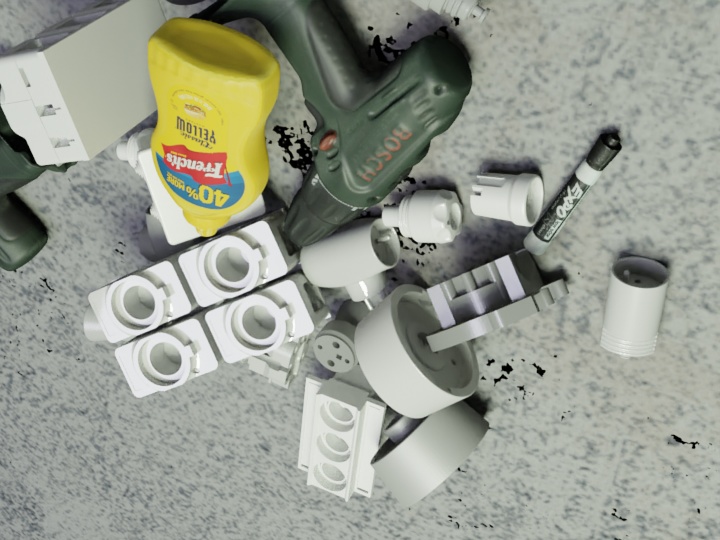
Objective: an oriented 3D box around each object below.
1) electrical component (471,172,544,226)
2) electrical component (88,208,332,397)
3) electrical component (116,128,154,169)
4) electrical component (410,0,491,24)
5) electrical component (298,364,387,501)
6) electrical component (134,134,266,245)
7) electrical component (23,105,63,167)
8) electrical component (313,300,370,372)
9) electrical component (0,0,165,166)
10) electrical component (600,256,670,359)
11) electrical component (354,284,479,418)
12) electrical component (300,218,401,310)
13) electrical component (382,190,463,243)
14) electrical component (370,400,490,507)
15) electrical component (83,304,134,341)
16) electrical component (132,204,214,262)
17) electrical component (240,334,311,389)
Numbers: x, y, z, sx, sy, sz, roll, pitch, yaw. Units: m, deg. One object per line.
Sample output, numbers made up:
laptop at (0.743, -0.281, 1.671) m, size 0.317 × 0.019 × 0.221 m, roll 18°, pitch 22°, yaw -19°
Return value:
electrical component at (0.114, -0.056, 0.833) m, size 0.046 × 0.040 × 0.040 m, roll 10°, pitch 126°, yaw 29°
electrical component at (-0.135, 0.032, 0.952) m, size 0.186 × 0.060 × 0.105 m, roll -22°, pitch 97°, yaw 18°
electrical component at (-0.188, -0.105, 0.960) m, size 0.062 × 0.043 × 0.043 m, roll 6°, pitch 124°, yaw 27°
electrical component at (0.057, -0.201, 0.762) m, size 0.078 × 0.040 × 0.040 m, roll 35°, pitch 131°, yaw 3°
electrical component at (-0.013, 0.151, 1.028) m, size 0.079 × 0.063 × 0.121 m, roll 19°, pitch 129°, yaw 16°
electrical component at (-0.137, -0.081, 0.919) m, size 0.100 × 0.048 × 0.099 m, roll -19°, pitch 118°, yaw -8°
electrical component at (-0.244, -0.136, 0.939) m, size 0.056 × 0.089 × 0.050 m, roll 40°, pitch 131°, yaw -2°
electrical component at (-0.011, 0.060, 0.969) m, size 0.045 × 0.055 × 0.045 m, roll 16°, pitch 129°, yaw 21°
electrical component at (-0.215, -0.157, 0.868) m, size 0.062 × 0.150 × 0.089 m, roll -3°, pitch 120°, yaw 29°
electrical component at (0.213, 0.035, 0.838) m, size 0.043 × 0.043 × 0.081 m, roll 14°, pitch 127°, yaw 20°
electrical component at (0.042, 0.073, 0.908) m, size 0.060 × 0.108 × 0.108 m, roll -37°, pitch 100°, yaw 30°
electrical component at (0.000, 0.000, 0.929) m, size 0.077 × 0.044 × 0.079 m, roll -16°, pitch 113°, yaw 36°
electrical component at (0.049, -0.044, 0.874) m, size 0.062 × 0.043 × 0.043 m, roll 2°, pitch 122°, yaw 29°
electrical component at (0.056, 0.152, 0.965) m, size 0.060 × 0.108 × 0.108 m, roll 46°, pitch 131°, yaw 1°
electrical component at (-0.244, 0.055, 1.103) m, size 0.065 × 0.044 × 0.044 m, roll 6°, pitch 124°, yaw 20°
electrical component at (-0.180, -0.027, 1.009) m, size 0.079 × 0.043 × 0.077 m, roll -4°, pitch 119°, yaw 31°
electrical component at (-0.083, 0.068, 1.013) m, size 0.057 × 0.058 × 0.078 m, roll 23°, pitch 128°, yaw 10°
